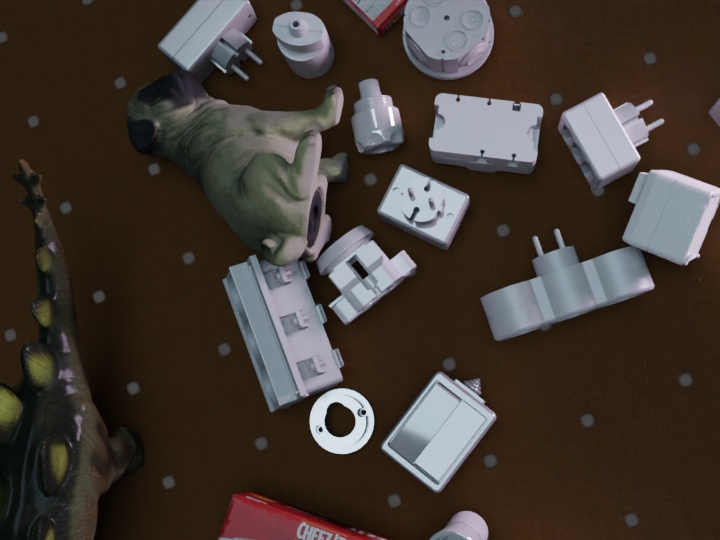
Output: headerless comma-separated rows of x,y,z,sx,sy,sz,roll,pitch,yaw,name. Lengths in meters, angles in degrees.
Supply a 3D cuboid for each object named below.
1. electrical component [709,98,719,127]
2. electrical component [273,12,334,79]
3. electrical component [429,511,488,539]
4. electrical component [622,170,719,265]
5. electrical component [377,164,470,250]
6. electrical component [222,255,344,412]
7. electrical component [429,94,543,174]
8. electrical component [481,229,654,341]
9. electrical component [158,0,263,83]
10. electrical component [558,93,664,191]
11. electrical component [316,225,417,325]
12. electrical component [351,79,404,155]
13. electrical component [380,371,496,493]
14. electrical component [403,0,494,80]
0.345,-0.127,0.896,0.066,0.047,0.076,-37,81,2,electrical component
-0.049,-0.198,0.931,0.043,0.081,0.043,-1,83,6,electrical component
0.081,0.221,0.871,0.044,0.065,0.044,2,97,18,electrical component
0.254,-0.046,0.876,0.061,0.096,0.061,24,104,21,electrical component
0.053,-0.056,0.904,0.066,0.076,0.047,26,86,9,electrical component
-0.064,0.050,0.909,0.063,0.078,0.121,-18,81,-18,electrical component
0.107,-0.114,0.916,0.089,0.055,0.050,8,84,7,electrical component
0.167,0.003,0.896,0.138,0.052,0.073,-19,81,4,electrical component
-0.121,-0.200,0.957,0.076,0.047,0.083,40,88,7,electrical component
0.218,-0.116,0.909,0.077,0.047,0.065,-28,81,2,electrical component
0.000,0.000,0.913,0.078,0.058,0.057,-39,83,1,electrical component
0.013,-0.134,0.935,0.043,0.043,0.062,-12,81,5,electrical component
0.069,0.128,0.887,0.062,0.061,0.096,38,88,9,electrical component
0.076,-0.210,0.933,0.080,0.051,0.080,-1,83,6,electrical component
